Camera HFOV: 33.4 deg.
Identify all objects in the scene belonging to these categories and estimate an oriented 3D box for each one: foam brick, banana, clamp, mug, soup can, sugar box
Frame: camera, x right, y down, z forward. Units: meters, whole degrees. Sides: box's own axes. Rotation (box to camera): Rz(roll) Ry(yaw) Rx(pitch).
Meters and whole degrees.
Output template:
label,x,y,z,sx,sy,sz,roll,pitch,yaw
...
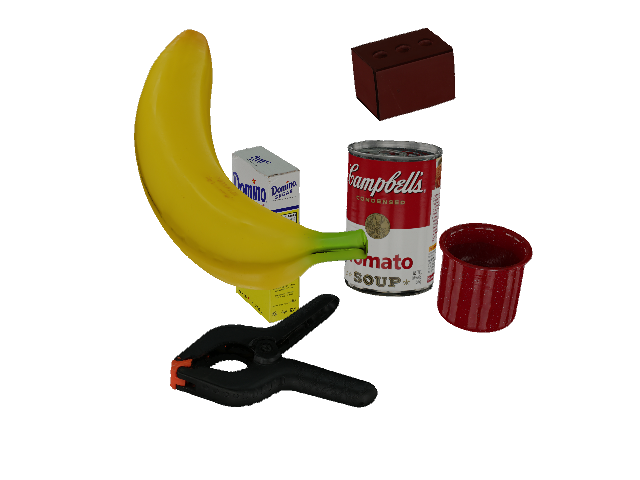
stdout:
label,x,y,z,sx,sy,sz,roll,pitch,yaw
foam brick,0.074,-0.148,0.945,0.078,0.051,0.053,-18,36,-14
banana,-0.051,-0.035,0.499,0.069,0.037,0.198,-22,46,-16
clamp,-0.044,0.094,0.913,0.171,0.039,0.120,1,38,-12
mug,0.159,0.034,1.092,0.093,0.081,0.117,-6,31,-15
soup can,0.051,-0.017,0.774,0.068,0.102,0.068,2,15,-1
sugar box,-0.061,-0.007,1.188,0.048,0.176,0.093,-15,28,-26
